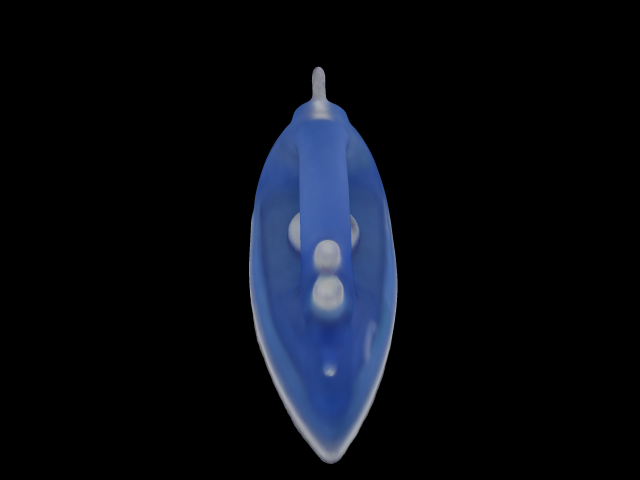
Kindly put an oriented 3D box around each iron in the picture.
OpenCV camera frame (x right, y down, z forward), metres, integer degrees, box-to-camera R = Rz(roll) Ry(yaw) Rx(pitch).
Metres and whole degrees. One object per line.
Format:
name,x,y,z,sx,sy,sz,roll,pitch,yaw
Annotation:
iron,0.004,0.001,0.400,0.118,0.141,0.258,-2,47,-2
